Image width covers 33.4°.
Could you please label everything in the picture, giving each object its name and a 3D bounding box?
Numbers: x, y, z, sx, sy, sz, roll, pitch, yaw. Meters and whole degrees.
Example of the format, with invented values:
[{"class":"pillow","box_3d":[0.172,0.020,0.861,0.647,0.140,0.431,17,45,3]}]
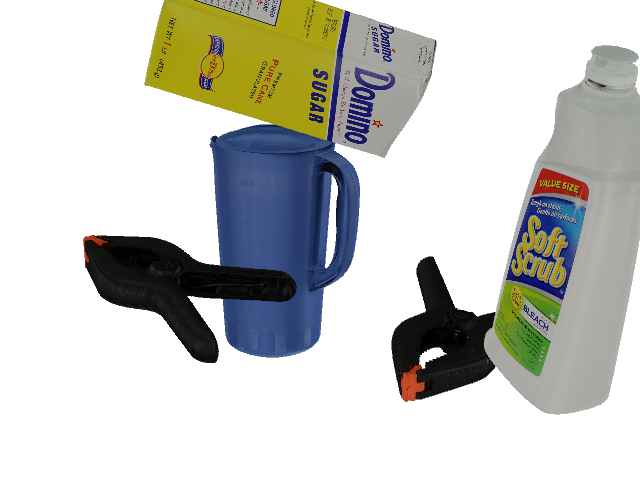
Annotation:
[{"class":"bleach bottle","box_3d":[0.170,-0.010,0.716,0.068,0.251,0.103,-9,33,-19]},{"class":"clamp","box_3d":[0.117,0.077,0.957,0.165,0.036,0.209,19,33,33]},{"class":"sugar box","box_3d":[-0.022,-0.117,0.709,0.176,0.048,0.093,18,-32,-8]},{"class":"pitcher","box_3d":[-0.043,0.001,1.161,0.145,0.243,0.149,-3,19,-11]},{"class":"clamp","box_3d":[-0.107,0.031,0.829,0.172,0.039,0.120,28,31,29]}]
